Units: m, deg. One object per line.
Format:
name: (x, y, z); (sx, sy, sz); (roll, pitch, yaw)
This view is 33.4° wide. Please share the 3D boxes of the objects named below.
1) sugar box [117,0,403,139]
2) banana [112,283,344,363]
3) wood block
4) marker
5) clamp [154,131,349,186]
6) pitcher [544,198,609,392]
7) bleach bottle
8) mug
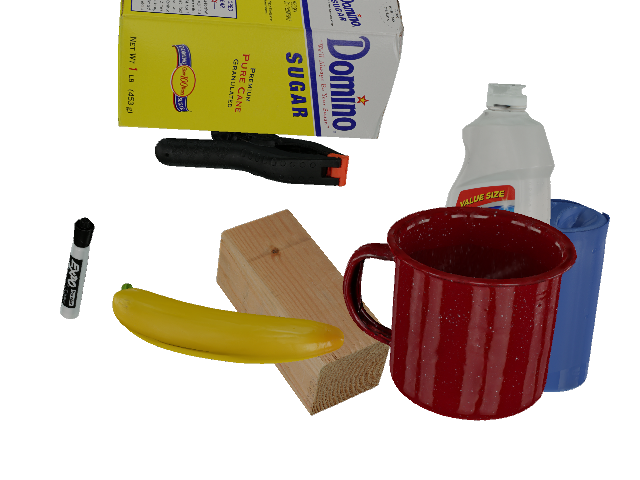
sugar box: (-0.041, -0.114, 0.689); (0.176, 0.048, 0.093); (3, -41, -8)
banana: (-0.083, 0.062, 0.804); (0.198, 0.037, 0.069); (12, 30, 21)
wood block: (-0.022, 0.074, 1.160); (0.090, 0.090, 0.206); (-20, 53, -27)
marker: (-0.239, 0.027, 1.049); (0.020, 0.121, 0.020); (12, 36, -9)
clamp: (-0.061, -0.077, 0.971); (0.172, 0.039, 0.120); (14, 28, 28)
pitcher: (0.298, 0.075, 1.413); (0.149, 0.243, 0.145); (4, 21, 12)
bleach bottle: (0.133, 0.001, 0.855); (0.103, 0.251, 0.067); (12, 15, 41)
mug: (0.066, 0.035, 0.546); (0.117, 0.081, 0.093); (10, 25, 18)
